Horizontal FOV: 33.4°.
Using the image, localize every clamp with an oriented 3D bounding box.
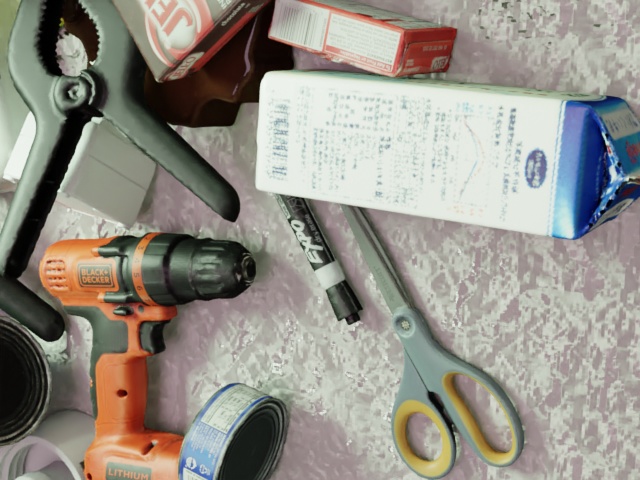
[{"bbox_3d":[-0.269,0.020,0.821,0.120,0.039,0.171,-1,131,21],"label":"clamp"},{"bbox_3d":[-0.155,-0.082,0.677,0.165,0.036,0.210,-21,82,10],"label":"clamp"}]

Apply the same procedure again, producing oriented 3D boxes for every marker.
[{"bbox_3d":[-0.005,0.001,0.705,0.020,0.020,0.121,-30,85,31],"label":"marker"}]

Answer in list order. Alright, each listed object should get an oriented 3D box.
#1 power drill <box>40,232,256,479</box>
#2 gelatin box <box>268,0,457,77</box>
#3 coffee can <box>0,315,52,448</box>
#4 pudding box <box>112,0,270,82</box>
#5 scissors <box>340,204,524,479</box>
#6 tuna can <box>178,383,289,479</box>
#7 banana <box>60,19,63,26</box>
[{"bbox_3d":[-0.117,0.087,0.768,0.185,0.057,0.188,0,98,34],"label":"power drill"},{"bbox_3d":[0.026,-0.121,0.630,0.089,0.073,0.030,22,110,24],"label":"gelatin box"},{"bbox_3d":[-0.289,0.123,0.832,0.141,0.102,0.103,-24,88,42],"label":"coffee can"},{"bbox_3d":[-0.088,-0.165,0.636,0.090,0.039,0.113,-35,79,38],"label":"pudding box"},{"bbox_3d":[0.050,0.071,0.691,0.202,0.016,0.096,50,120,12],"label":"scissors"},{"bbox_3d":[-0.059,0.142,0.728,0.034,0.086,0.086,21,110,26],"label":"tuna can"},{"bbox_3d":[-0.183,-0.240,0.747,0.070,0.037,0.198,8,105,30],"label":"banana"}]
